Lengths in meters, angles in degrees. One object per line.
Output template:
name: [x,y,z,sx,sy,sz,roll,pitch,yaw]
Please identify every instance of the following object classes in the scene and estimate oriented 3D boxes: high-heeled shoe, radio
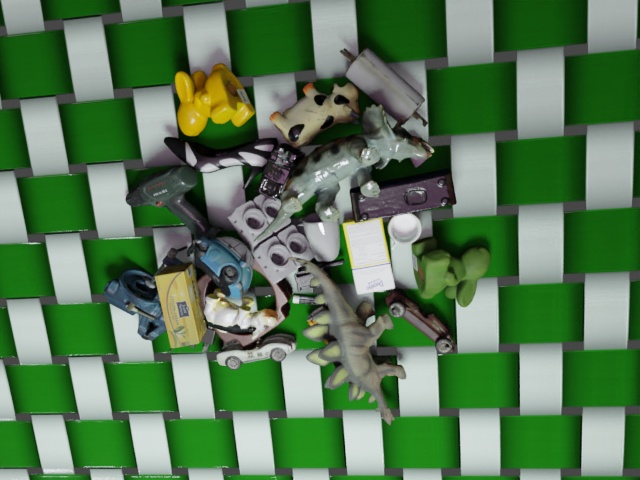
high-heeled shoe: [-0.222,-0.216,1.223,0.249,0.086,0.145,28,106,-8]
radio: [0.180,-0.097,1.174,0.230,0.131,0.073,-12,100,9]

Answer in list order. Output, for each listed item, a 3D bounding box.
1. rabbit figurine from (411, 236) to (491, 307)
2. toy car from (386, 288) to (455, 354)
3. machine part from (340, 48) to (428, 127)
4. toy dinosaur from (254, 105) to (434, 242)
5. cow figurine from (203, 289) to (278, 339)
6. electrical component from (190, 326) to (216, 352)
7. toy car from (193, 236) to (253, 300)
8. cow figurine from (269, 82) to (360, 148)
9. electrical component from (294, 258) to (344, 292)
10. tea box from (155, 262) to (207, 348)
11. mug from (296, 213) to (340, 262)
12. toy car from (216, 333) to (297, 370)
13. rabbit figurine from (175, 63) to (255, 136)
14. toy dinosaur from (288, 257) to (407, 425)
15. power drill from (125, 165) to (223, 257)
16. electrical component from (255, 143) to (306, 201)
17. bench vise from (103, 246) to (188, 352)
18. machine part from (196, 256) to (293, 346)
rabbit figurine: [0.307,0.071,1.207,0.170,0.121,0.159,-10,105,-6]
toy car: [0.238,0.185,1.248,0.202,0.089,0.053,37,107,-1]
machine part: [0.140,-0.329,1.158,0.243,0.079,0.079,40,104,-3]
toy dinosaur: [0.025,-0.146,1.114,0.405,0.192,0.131,-23,125,15]
cow figurine: [-0.182,0.180,1.222,0.167,0.068,0.098,19,109,6]
electrical component: [-0.295,0.235,1.358,0.063,0.021,0.094,18,104,3]
toy car: [-0.202,0.048,1.186,0.162,0.109,0.103,43,64,13]
cow figurine: [0.003,-0.275,1.177,0.195,0.085,0.127,-38,85,0]
electrical component: [0.003,0.079,1.264,0.119,0.075,0.047,-13,99,7]
tea box: [-0.312,0.145,1.213,0.068,0.098,0.169,-9,99,1]
mug: [-0.003,-0.004,1.245,0.110,0.081,0.107,-7,109,18]
toy car: [-0.154,0.270,1.322,0.202,0.073,0.056,-13,101,10]
rabbit figurine: [-0.260,-0.303,1.197,0.173,0.122,0.162,-29,95,30]
toy dinosaur: [0.067,0.226,1.222,0.198,0.105,0.470,-27,102,-26]
power drill: [-0.336,-0.066,1.259,0.232,0.086,0.207,-26,100,38]
electrical component: [-0.084,-0.152,1.192,0.058,0.134,0.114,29,103,2]
bench vise: [-0.393,0.126,1.301,0.223,0.129,0.240,36,108,-5]
machine part: [-0.182,0.133,1.291,0.201,0.087,0.201,-35,96,11]
